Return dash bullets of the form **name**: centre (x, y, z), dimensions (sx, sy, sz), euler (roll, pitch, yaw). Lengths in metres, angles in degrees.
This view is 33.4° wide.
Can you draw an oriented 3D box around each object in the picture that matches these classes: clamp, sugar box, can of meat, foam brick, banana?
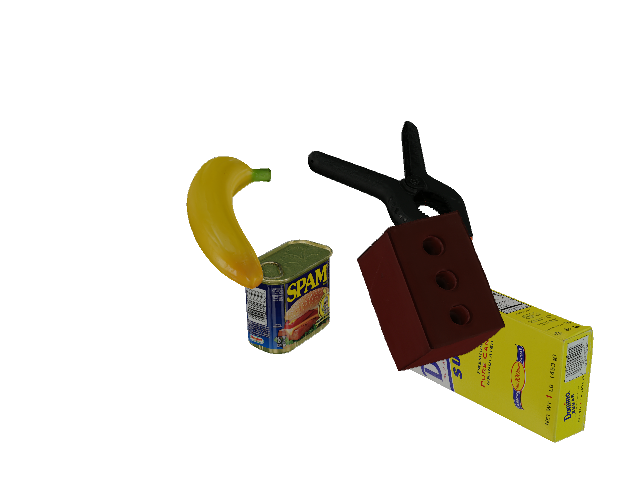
- **clamp**: centre (0.094, -0.056, 1.244), dimensions (0.164, 0.036, 0.210), euler (-16, 52, -28)
- **sugar box**: centre (0.147, 0.093, 0.911), dimensions (0.048, 0.093, 0.177), euler (-13, 23, -39)
- **can of meat**: centre (-0.032, 0.057, 1.087), dimensions (0.058, 0.084, 0.101), euler (15, 27, 33)
- **foam brick**: centre (0.065, 0.031, 0.640), dimensions (0.052, 0.078, 0.051), euler (-14, -16, -26)
- **banana**: centre (-0.077, -0.026, 0.882), dimensions (0.069, 0.037, 0.197), euler (7, 31, -4)
